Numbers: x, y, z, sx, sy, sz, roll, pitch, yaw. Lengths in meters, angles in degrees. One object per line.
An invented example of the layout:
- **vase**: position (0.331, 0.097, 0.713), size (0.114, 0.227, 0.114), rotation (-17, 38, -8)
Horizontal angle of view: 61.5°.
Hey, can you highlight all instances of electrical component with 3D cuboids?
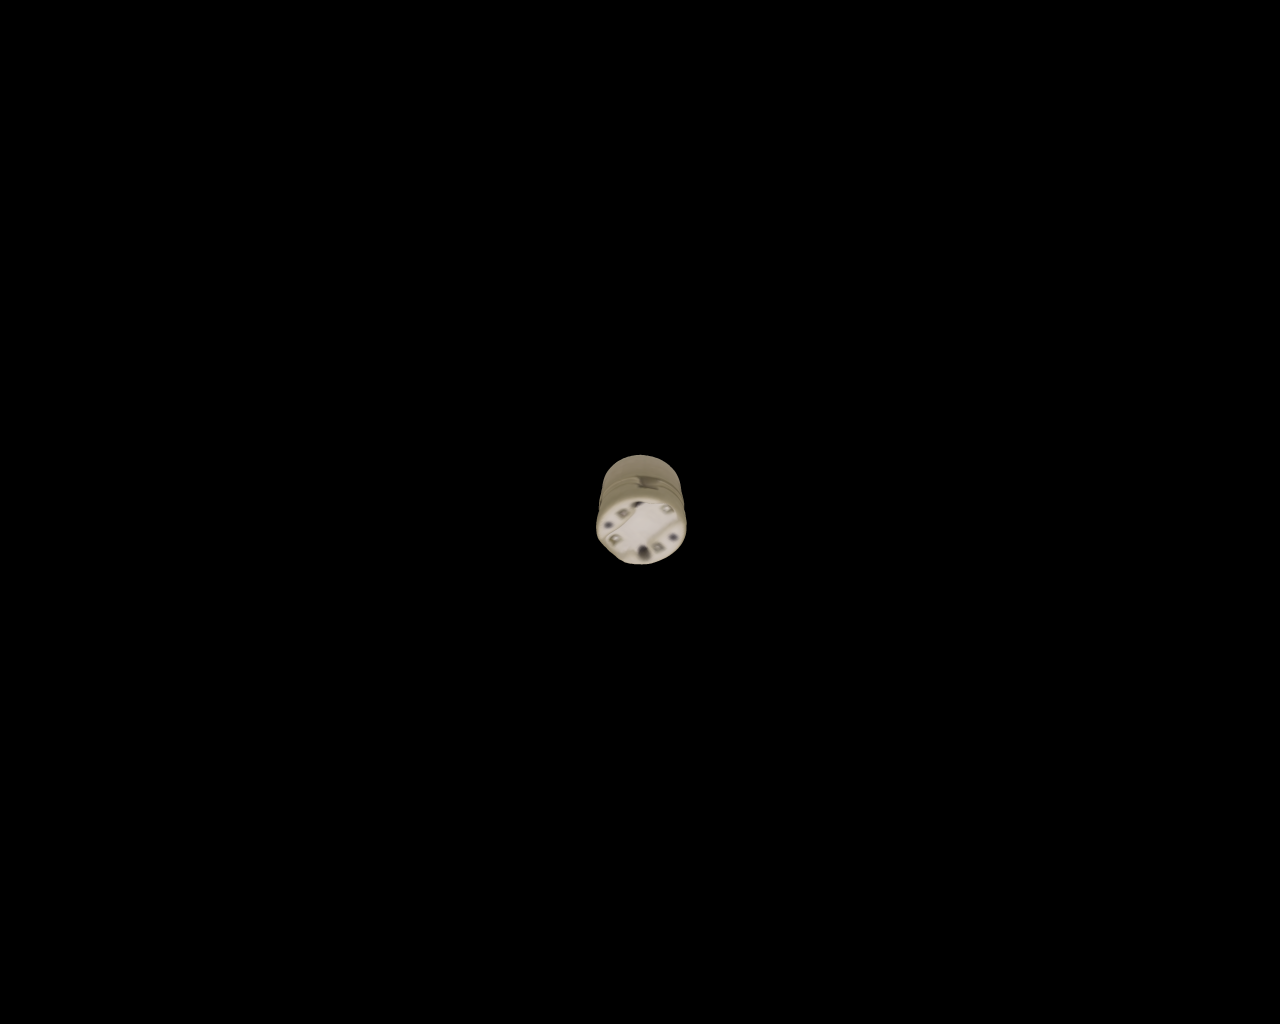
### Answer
- **electrical component**: position (0.001, -0.003, 0.650), size (0.055, 0.055, 0.047), rotation (0, 38, 0)
